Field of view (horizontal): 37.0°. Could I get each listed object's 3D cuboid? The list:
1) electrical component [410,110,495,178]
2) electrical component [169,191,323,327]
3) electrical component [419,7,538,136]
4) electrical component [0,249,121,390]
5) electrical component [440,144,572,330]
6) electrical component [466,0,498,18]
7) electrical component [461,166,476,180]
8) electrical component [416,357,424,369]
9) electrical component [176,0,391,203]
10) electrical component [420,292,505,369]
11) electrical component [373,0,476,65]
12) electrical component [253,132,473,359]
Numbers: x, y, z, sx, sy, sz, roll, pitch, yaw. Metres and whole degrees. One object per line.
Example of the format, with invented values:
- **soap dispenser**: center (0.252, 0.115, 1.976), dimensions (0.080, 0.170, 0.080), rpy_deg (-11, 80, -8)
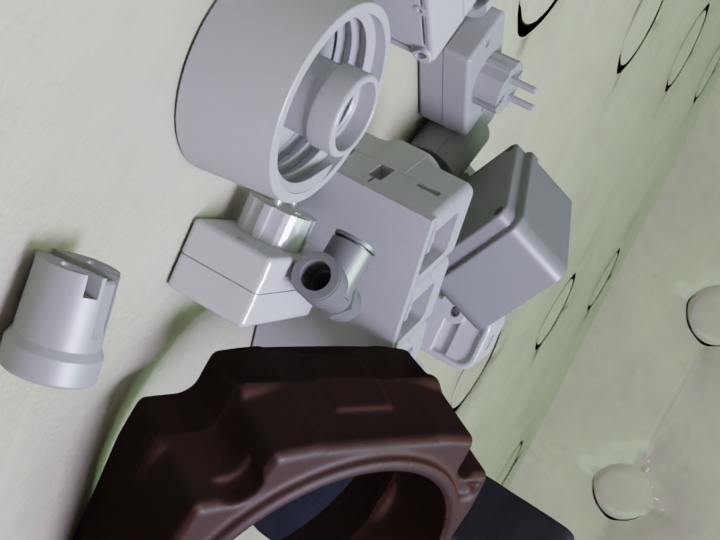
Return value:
- **electrical component**: center (0.069, -0.098, 0.770), dimensions (0.081, 0.043, 0.043), rpy_deg (-52, 161, -28)
- **electrical component**: center (-0.047, -0.017, 0.558), dimensions (0.075, 0.047, 0.083), rpy_deg (-65, 163, 11)
- **electrical component**: center (0.082, -0.127, 0.708), dimensions (0.047, 0.076, 0.083), rpy_deg (-55, 162, -21)
- **electrical component**: center (-0.118, 0.019, 0.427), dimensions (0.040, 0.040, 0.046), rpy_deg (-5, 116, -70)
- **electrical component**: center (0.092, -0.024, 0.712), dimensions (0.078, 0.057, 0.113), rpy_deg (-36, -163, 28)
- **electrical component**: center (0.078, -0.185, 0.669), dimensions (0.046, 0.040, 0.040), rpy_deg (-50, 160, -18)
- **electrical component**: center (0.056, -0.039, 0.811), dimensions (0.066, 0.047, 0.077), rpy_deg (-44, -174, -23)
- **electrical component**: center (-0.005, 0.066, 0.776), dimensions (0.047, 0.076, 0.066), rpy_deg (-32, -174, 43)
- **electrical component**: center (-0.027, -0.082, 0.492), dimensions (0.108, 0.060, 0.108), rpy_deg (-52, 161, -27)
- **electrical component**: center (0.067, 0.036, 0.883), dimensions (0.053, 0.095, 0.059), rpy_deg (-66, 162, 15)
- **electrical component**: center (0.023, -0.152, 0.523), dimensions (0.061, 0.062, 0.096), rpy_deg (-56, 162, -17)
- **electrical component**: center (0.000, 0.000, 0.646), dimensions (0.062, 0.089, 0.150), rpy_deg (-40, 153, -50)
